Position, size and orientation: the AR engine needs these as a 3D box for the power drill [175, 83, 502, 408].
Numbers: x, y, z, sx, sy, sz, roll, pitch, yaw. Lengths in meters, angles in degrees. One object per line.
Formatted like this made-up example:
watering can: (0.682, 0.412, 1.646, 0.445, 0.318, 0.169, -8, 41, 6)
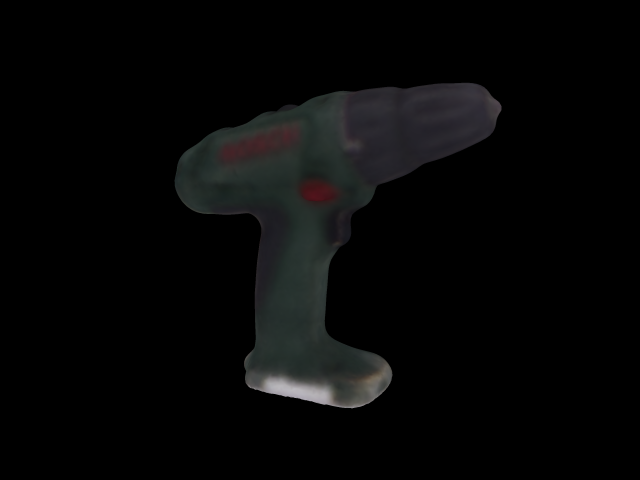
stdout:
power drill: (0.004, 0.001, 0.400, 0.228, 0.208, 0.076, 5, 11, 24)
